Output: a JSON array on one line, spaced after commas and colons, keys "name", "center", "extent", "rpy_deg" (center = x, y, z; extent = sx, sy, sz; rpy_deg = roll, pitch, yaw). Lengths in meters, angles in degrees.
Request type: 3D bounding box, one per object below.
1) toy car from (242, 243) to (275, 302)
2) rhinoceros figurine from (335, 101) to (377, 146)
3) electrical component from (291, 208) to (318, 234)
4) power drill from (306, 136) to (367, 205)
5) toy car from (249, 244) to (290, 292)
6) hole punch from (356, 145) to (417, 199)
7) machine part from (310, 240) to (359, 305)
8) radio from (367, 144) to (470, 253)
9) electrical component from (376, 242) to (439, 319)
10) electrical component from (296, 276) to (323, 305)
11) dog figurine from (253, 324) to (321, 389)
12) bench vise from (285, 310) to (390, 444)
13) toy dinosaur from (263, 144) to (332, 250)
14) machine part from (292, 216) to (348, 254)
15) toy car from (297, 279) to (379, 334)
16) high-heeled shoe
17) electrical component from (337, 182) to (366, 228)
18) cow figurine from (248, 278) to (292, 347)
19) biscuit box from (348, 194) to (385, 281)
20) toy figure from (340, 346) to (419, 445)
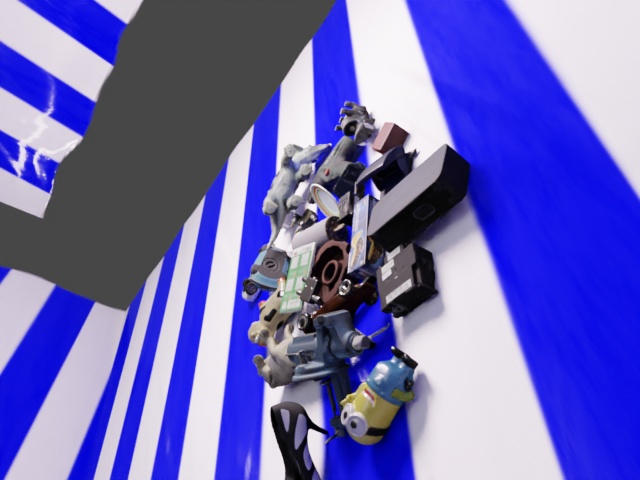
[{"name": "toy car", "center": [-0.192, 0.100, 1.717], "extent": [0.201, 0.056, 0.074], "rpy_deg": [-62, 19, 0]}, {"name": "rhinoceros figurine", "center": [0.103, -0.323, 1.504], "extent": [0.190, 0.112, 0.073], "rpy_deg": [-84, 13, -58]}, {"name": "electrical component", "center": [-0.047, -0.055, 1.597], "extent": [0.078, 0.045, 0.102], "rpy_deg": [-58, 26, 16]}, {"name": "power drill", "center": [0.051, -0.170, 1.498], "extent": [0.232, 0.086, 0.207], "rpy_deg": [-58, 19, 11]}, {"name": "toy car", "center": [-0.153, 0.096, 1.598], "extent": [0.162, 0.109, 0.102], "rpy_deg": [-78, 10, -45]}, {"name": "hole punch", "center": [0.154, -0.165, 1.278], "extent": [0.142, 0.092, 0.116], "rpy_deg": [-38, 32, 48]}, {"name": "machine part", "center": [0.036, 0.085, 1.301], "extent": [0.179, 0.056, 0.179], "rpy_deg": [-42, 34, 38]}, {"name": "radio", "center": [0.198, -0.079, 1.097], "extent": [0.229, 0.073, 0.131], "rpy_deg": [-44, 17, 37]}, {"name": "electrical component", "center": [0.170, 0.072, 1.061], "extent": [0.115, 0.058, 0.134], "rpy_deg": [-40, 34, 37]}, {"name": "electrical component", "center": [-0.020, 0.119, 1.283], "extent": [0.094, 0.021, 0.063], "rpy_deg": [14, 79, 54]}, {"name": "dog figurine", "center": [-0.058, 0.301, 1.248], "extent": [0.191, 0.121, 0.172], "rpy_deg": [27, 124, 48]}, {"name": "bench vise", "center": [0.031, 0.264, 1.054], "extent": [0.224, 0.129, 0.240], "rpy_deg": [-18, 81, 36]}, {"name": "toy dinosaur", "center": [-0.106, -0.154, 1.670], "extent": [0.404, 0.131, 0.192], "rpy_deg": [-64, 4, -10]}, {"name": "machine part", "center": [-0.003, -0.004, 1.431], "extent": [0.243, 0.079, 0.079], "rpy_deg": [-25, 45, 51]}, {"name": "toy car", "center": [0.036, 0.141, 1.128], "extent": [0.202, 0.089, 0.053], "rpy_deg": [-44, 41, 32]}, {"name": "high-heeled shoe", "center": [-0.069, 0.450, 1.058], "extent": [0.086, 0.145, 0.248], "rpy_deg": [-12, 54, 60]}, {"name": "electrical component", "center": [0.086, -0.087, 1.344], "extent": [0.048, 0.075, 0.119], "rpy_deg": [-37, 40, 43]}, {"name": "cow figurine", "center": [-0.126, 0.212, 1.461], "extent": [0.195, 0.085, 0.127], "rpy_deg": [-49, 28, 19]}, {"name": "biscuit box", "center": [0.111, -0.006, 1.236], "extent": [0.059, 0.062, 0.203], "rpy_deg": [-36, 38, 44]}, {"name": "toy figure", "center": [0.112, 0.280, 0.954], "extent": [0.180, 0.089, 0.082], "rpy_deg": [-54, 14, 0]}]
